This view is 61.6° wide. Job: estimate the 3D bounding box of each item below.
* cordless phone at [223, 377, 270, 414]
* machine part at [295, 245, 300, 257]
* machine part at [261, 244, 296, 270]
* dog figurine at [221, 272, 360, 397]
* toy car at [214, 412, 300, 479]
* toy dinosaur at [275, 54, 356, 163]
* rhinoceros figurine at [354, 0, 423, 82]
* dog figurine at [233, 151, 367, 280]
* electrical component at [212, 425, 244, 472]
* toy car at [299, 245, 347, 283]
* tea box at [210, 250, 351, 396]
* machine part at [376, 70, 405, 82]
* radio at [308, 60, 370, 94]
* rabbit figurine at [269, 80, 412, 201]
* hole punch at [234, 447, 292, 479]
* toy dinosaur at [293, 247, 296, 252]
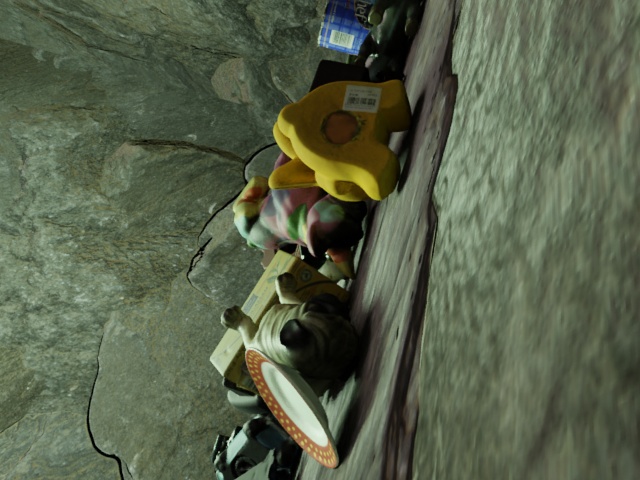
[{"bbox_3d":[-0.097,0.210,0.864,0.184,0.089,0.146,106,178,-62],"label":"cordless phone"},{"bbox_3d":[0.006,-0.016,1.018,0.201,0.087,0.201,128,155,-83],"label":"machine part"},{"bbox_3d":[-0.053,0.015,1.192,0.179,0.056,0.179,-23,46,27],"label":"machine part"},{"bbox_3d":[-0.009,0.131,0.565,0.121,0.172,0.191,-43,23,-14],"label":"dog figurine"},{"bbox_3d":[-0.084,0.328,0.838,0.161,0.109,0.103,-62,-14,19],"label":"toy car"},{"bbox_3d":[0.037,-0.287,1.091,0.471,0.105,0.198,-58,-1,-23],"label":"toy dinosaur"},{"bbox_3d":[0.094,-0.289,0.801,0.190,0.073,0.112,109,175,-56],"label":"rhinoceros figurine"},{"bbox_3d":[-0.027,-0.018,0.747,0.191,0.108,0.219,-42,39,15],"label":"dog figurine"},{"bbox_3d":[-0.124,0.388,0.955,0.058,0.134,0.114,-78,6,-49],"label":"electrical component"},{"bbox_3d":[-0.002,-0.003,0.845,0.073,0.056,0.202,-36,38,23],"label":"toy car"},{"bbox_3d":[-0.050,0.110,0.687,0.169,0.098,0.068,-57,25,-10],"label":"tea box"},{"bbox_3d":[0.082,-0.168,0.756,0.084,0.039,0.138,-63,-12,-73],"label":"machine part"},{"bbox_3d":[0.033,-0.169,0.831,0.229,0.073,0.131,47,-121,-76],"label":"radio"},{"bbox_3d":[0.023,-0.087,0.602,0.173,0.163,0.122,49,-138,-71],"label":"rabbit figurine"},{"bbox_3d":[-0.077,0.375,0.723,0.116,0.092,0.142,-42,13,23],"label":"hole punch"},{"bbox_3d":[-0.029,0.043,1.280,0.404,0.131,0.192,-68,19,-1],"label":"toy dinosaur"}]
